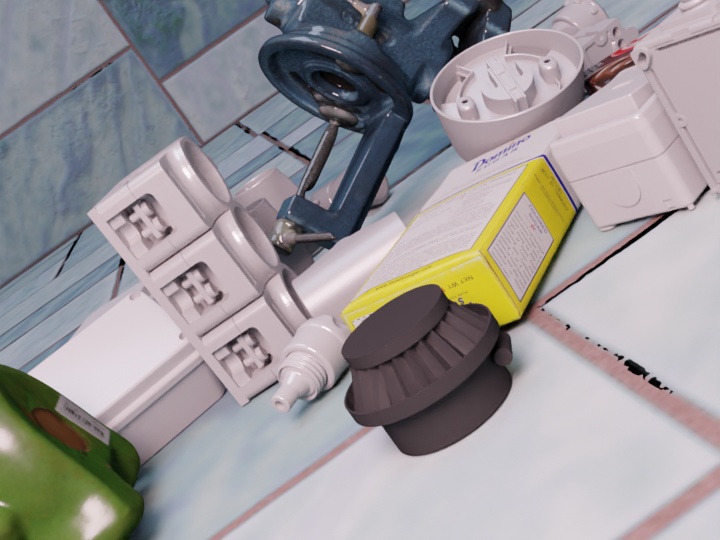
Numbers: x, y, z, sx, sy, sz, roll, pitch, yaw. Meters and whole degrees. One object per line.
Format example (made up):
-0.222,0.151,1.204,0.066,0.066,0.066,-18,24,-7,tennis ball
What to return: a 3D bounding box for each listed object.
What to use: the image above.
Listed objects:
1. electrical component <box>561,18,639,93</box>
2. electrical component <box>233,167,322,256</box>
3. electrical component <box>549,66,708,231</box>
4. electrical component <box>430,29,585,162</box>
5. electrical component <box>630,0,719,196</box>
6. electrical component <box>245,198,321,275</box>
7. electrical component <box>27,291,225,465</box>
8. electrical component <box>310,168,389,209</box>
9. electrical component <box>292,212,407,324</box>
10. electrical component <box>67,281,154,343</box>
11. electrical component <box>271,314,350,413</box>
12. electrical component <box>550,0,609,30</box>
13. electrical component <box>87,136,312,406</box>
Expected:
0.170,-0.161,0.815,0.066,0.048,0.055,-40,23,-19,electrical component
-0.078,-0.040,0.918,0.079,0.077,0.043,-18,22,50,electrical component
0.150,-0.075,0.543,0.096,0.061,0.062,-44,17,-32,electrical component
0.096,-0.112,0.688,0.099,0.064,0.099,-10,52,13,electrical component
0.172,-0.090,0.471,0.061,0.096,0.062,-41,15,-25,electrical component
-0.053,-0.021,0.799,0.079,0.077,0.043,-41,15,-22,electrical component
-0.155,0.076,0.689,0.113,0.057,0.078,-40,48,-21,electrical component
-0.012,-0.064,0.925,0.065,0.044,0.044,-29,15,41,electrical component
0.000,0.000,0.676,0.077,0.044,0.079,-34,14,2,electrical component
-0.199,0.061,0.905,0.078,0.057,0.113,-32,14,13,electrical component
-0.029,0.054,0.587,0.035,0.035,0.061,-22,22,43,electrical component
0.182,-0.203,0.928,0.062,0.048,0.048,-45,16,-11,electrical component
-0.090,-0.004,0.677,0.062,0.150,0.089,-34,14,10,electrical component
